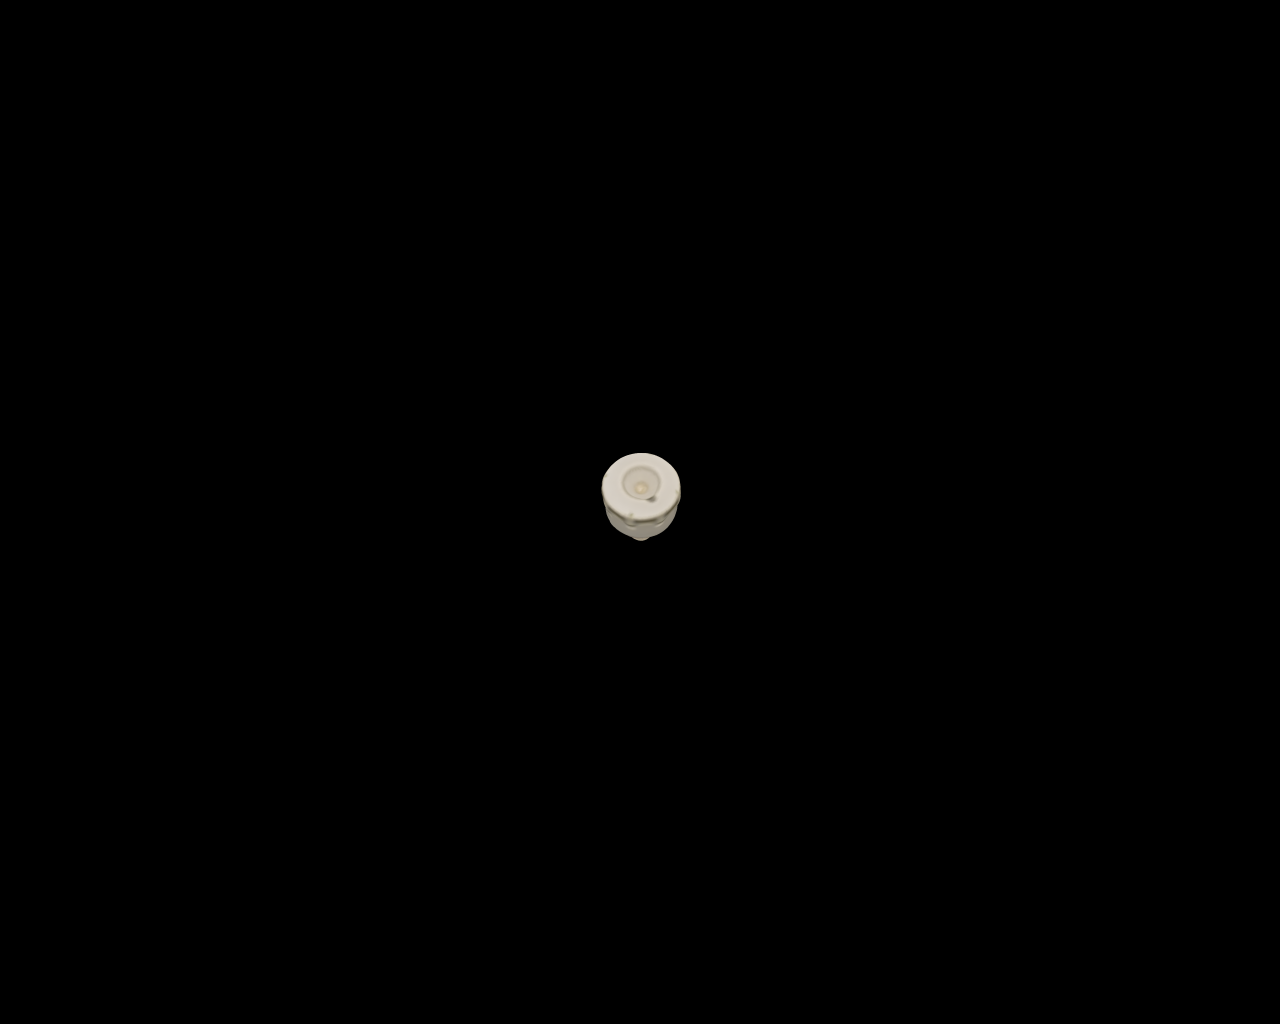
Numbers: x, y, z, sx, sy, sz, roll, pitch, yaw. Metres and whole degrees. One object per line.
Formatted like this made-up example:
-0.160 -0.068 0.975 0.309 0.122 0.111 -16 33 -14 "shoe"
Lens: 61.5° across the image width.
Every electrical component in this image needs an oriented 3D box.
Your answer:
0.001 -0.003 0.650 0.048 0.048 0.062 0 -30 0 "electrical component"
